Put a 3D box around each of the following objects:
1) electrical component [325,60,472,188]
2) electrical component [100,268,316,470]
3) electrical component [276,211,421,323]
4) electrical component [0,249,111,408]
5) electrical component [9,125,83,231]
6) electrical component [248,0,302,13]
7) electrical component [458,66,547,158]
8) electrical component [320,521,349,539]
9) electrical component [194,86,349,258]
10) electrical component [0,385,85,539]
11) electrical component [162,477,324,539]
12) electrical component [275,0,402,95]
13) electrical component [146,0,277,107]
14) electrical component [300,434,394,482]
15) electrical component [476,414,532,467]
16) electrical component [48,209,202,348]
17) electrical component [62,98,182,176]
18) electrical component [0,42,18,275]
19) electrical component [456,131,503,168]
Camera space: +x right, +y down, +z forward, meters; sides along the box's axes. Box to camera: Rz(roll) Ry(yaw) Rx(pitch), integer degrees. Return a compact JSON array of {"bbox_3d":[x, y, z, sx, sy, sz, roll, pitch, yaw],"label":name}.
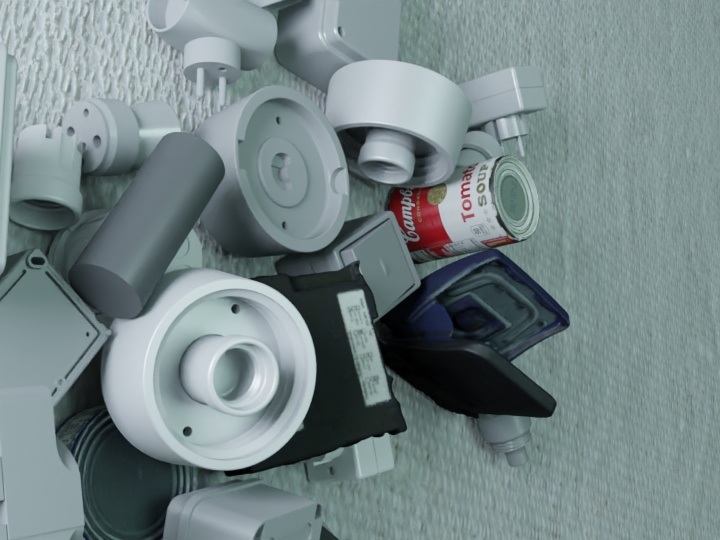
[{"bbox_3d":[0.024,-0.098,0.784,0.108,0.108,0.060,32,63,-42],"label":"electrical component"},{"bbox_3d":[-0.074,0.053,0.564,0.108,0.060,0.108,-1,91,-33],"label":"electrical component"},{"bbox_3d":[0.000,0.000,0.760,0.096,0.061,0.061,-36,108,-49],"label":"electrical component"},{"bbox_3d":[-0.182,0.046,0.523,0.061,0.061,0.096,54,44,-26],"label":"electrical component"},{"bbox_3d":[-0.170,-0.050,0.583,0.040,0.040,0.046,26,54,-45],"label":"electrical component"},{"bbox_3d":[-0.081,-0.215,0.734,0.079,0.043,0.077,-27,101,-51],"label":"electrical component"},{"bbox_3d":[0.128,-0.134,0.950,0.047,0.066,0.076,-15,92,-51],"label":"electrical component"},{"bbox_3d":[-0.029,0.193,0.662,0.064,0.081,0.042,-43,115,-16],"label":"electrical component"},{"bbox_3d":[-0.064,-0.059,0.698,0.108,0.060,0.108,18,66,-48],"label":"electrical component"},{"bbox_3d":[-0.183,0.100,0.436,0.062,0.150,0.089,1,79,-50],"label":"electrical component"},{"bbox_3d":[-0.070,0.178,0.594,0.078,0.057,0.113,2,99,-63],"label":"electrical component"},{"bbox_3d":[-0.013,-0.195,0.801,0.078,0.057,0.113,26,61,-45],"label":"electrical component"},{"bbox_3d":[-0.096,-0.145,0.697,0.077,0.043,0.079,16,68,-48],"label":"electrical component"},{"bbox_3d":[-0.023,0.108,0.713,0.077,0.047,0.065,-5,84,-50],"label":"electrical component"},{"bbox_3d":[0.121,0.131,0.887,0.043,0.043,0.062,-35,108,-49],"label":"electrical component"},{"bbox_3d":[-0.131,0.002,0.607,0.080,0.051,0.080,17,67,-47],"label":"electrical component"},{"bbox_3d":[-0.138,-0.077,0.625,0.055,0.045,0.045,-9,87,-51],"label":"electrical component"},{"bbox_3d":[-0.207,-0.043,0.480,0.056,0.109,0.108,14,70,-46],"label":"electrical component"},{"bbox_3d":[0.093,-0.086,0.911,0.045,0.045,0.055,57,42,-23],"label":"electrical component"}]
